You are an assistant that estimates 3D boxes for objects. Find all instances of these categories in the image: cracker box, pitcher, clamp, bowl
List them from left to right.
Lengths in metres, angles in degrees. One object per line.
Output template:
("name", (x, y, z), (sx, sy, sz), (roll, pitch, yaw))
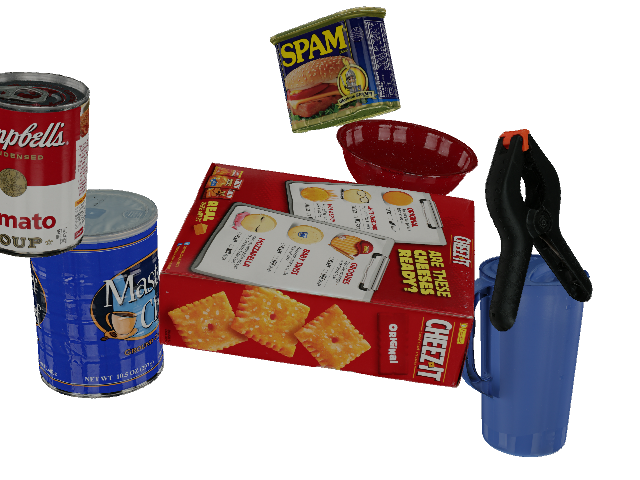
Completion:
("cracker box", (0.003, 0.022, 0.791), (0.213, 0.072, 0.164), (9, 32, 3))
("bowl", (0.093, -0.083, 1.209), (0.162, 0.055, 0.162), (8, 26, -4))
("pitcher", (0.254, 0.146, 1.350), (0.149, 0.243, 0.144), (5, 16, 18))
("clamp", (0.175, -0.007, 0.923), (0.120, 0.171, 0.039), (-26, 11, -40))

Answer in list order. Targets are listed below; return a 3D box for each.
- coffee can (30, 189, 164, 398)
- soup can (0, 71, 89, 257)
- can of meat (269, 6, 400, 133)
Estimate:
("coffee can", (-0.181, 0.041, 0.863), (0.103, 0.140, 0.103), (1, 23, -1))
("soup can", (-0.183, -0.049, 0.680), (0.068, 0.102, 0.068), (6, 25, -3))
("can of meat", (0.013, -0.142, 0.901), (0.102, 0.084, 0.057), (-11, 0, 37))
